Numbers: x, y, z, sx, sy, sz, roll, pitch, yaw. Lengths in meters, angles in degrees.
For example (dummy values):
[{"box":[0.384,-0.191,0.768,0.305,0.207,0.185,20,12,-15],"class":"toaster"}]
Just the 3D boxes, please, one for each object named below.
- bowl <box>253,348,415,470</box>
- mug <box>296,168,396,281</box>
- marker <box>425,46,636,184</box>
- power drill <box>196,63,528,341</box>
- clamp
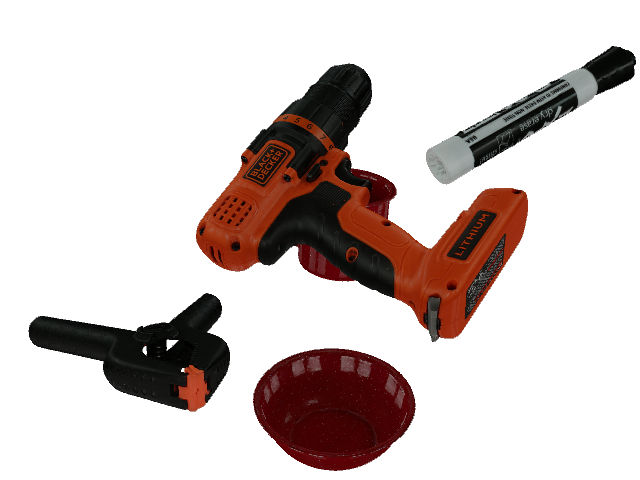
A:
[{"box":[0.014,0.179,1.073,0.162,0.055,0.162,0,33,0],"class":"bowl"},{"box":[0.009,-0.016,1.003,0.117,0.081,0.093,8,25,7],"class":"mug"},{"box":[0.105,-0.063,0.516,0.121,0.020,0.020,-30,9,-17],"class":"marker"},{"box":[0.037,-0.029,0.706,0.188,0.184,0.057,24,-28,23],"class":"power drill"},{"box":[-0.120,0.082,0.834,0.164,0.036,0.210,-10,16,-30],"class":"clamp"}]
